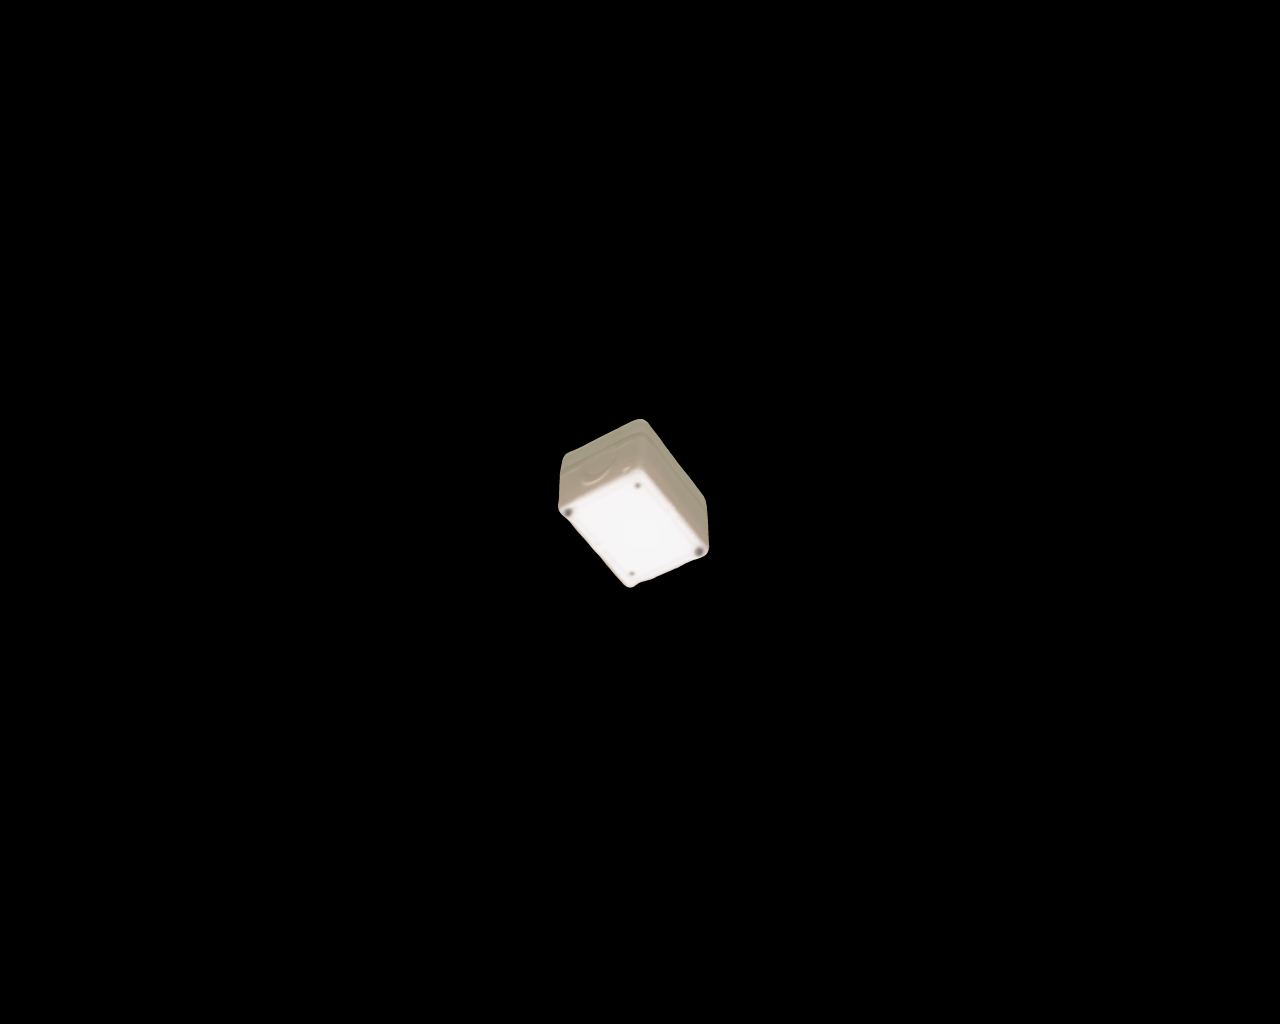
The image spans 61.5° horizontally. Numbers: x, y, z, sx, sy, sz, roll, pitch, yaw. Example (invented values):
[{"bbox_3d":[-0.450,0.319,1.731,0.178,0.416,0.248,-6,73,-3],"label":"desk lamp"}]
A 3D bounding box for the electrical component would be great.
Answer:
[{"bbox_3d":[0.001,-0.003,0.650,0.061,0.061,0.096,-25,-54,20],"label":"electrical component"}]
